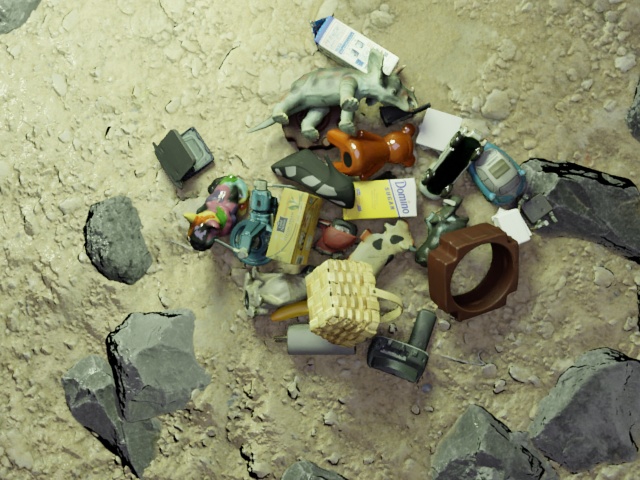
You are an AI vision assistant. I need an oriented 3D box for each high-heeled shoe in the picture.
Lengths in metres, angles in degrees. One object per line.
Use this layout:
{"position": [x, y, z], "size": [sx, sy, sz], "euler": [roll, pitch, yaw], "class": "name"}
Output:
{"position": [-0.017, -0.140, 1.309], "size": [0.086, 0.249, 0.145], "euler": [-41, 117, -30], "class": "high-heeled shoe"}

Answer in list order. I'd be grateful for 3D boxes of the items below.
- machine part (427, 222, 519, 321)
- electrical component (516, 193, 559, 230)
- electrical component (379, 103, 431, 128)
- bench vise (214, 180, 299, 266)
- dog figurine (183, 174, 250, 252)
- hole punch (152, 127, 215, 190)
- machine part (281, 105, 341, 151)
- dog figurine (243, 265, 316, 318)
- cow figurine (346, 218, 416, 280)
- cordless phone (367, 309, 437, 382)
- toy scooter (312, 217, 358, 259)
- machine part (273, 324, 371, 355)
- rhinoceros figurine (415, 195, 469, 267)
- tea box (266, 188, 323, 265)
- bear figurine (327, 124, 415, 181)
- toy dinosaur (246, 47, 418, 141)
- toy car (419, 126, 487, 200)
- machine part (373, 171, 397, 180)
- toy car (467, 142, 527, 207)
{"position": [0.354, 0.071, 1.248], "size": [0.201, 0.087, 0.201], "euler": [-16, 115, -15], "class": "machine part"}
{"position": [0.519, -0.070, 1.294], "size": [0.078, 0.045, 0.102], "euler": [-30, 88, 8], "class": "electrical component"}
{"position": [0.206, -0.320, 1.306], "size": [0.119, 0.075, 0.047], "euler": [-24, 90, 11], "class": "electrical component"}
{"position": [-0.153, -0.025, 1.282], "size": [0.129, 0.241, 0.223], "euler": [19, 110, 2], "class": "bench vise"}
{"position": [-0.251, -0.069, 1.293], "size": [0.108, 0.219, 0.191], "euler": [22, 95, 2], "class": "dog figurine"}
{"position": [-0.348, -0.218, 1.374], "size": [0.116, 0.092, 0.142], "euler": [-34, 91, 36], "class": "hole punch"}
{"position": [-0.016, -0.306, 1.340], "size": [0.179, 0.056, 0.179], "euler": [0, 91, 7], "class": "machine part"}
{"position": [-0.087, 0.131, 1.354], "size": [0.190, 0.172, 0.121], "euler": [0, 76, -25], "class": "dog figurine"}
{"position": [0.150, 0.029, 1.318], "size": [0.127, 0.085, 0.195], "euler": [37, 98, 2], "class": "cow figurine"}
{"position": [0.206, 0.248, 1.332], "size": [0.147, 0.088, 0.184], "euler": [20, 83, 6], "class": "cordless phone"}
{"position": [-0.003, -0.004, 1.339], "size": [0.184, 0.075, 0.135], "euler": [22, 94, 8], "class": "toy scooter"}
{"position": [0.005, 0.249, 1.344], "size": [0.243, 0.079, 0.079], "euler": [-2, 92, 5], "class": "machine part"}
{"position": [0.301, -0.016, 1.311], "size": [0.112, 0.073, 0.190], "euler": [28, 95, 12], "class": "rhinoceros figurine"}
{"position": [-0.058, -0.030, 1.267], "size": [0.068, 0.098, 0.169], "euler": [15, 90, 22], "class": "tea box"}
{"position": [0.131, -0.220, 1.301], "size": [0.196, 0.132, 0.120], "euler": [-22, 118, -30], "class": "bear figurine"}
{"position": [0.016, -0.340, 1.249], "size": [0.405, 0.131, 0.192], "euler": [3, 58, 25], "class": "toy dinosaur"}
{"position": [0.312, -0.179, 1.273], "size": [0.073, 0.056, 0.201], "euler": [32, 123, -5], "class": "toy car"}
{"position": [0.130, -0.123, 1.339], "size": [0.139, 0.039, 0.084], "euler": [-30, 84, 8], "class": "machine part"}
{"position": [0.421, -0.161, 1.274], "size": [0.109, 0.103, 0.161], "euler": [-37, 90, 5], "class": "toy car"}
